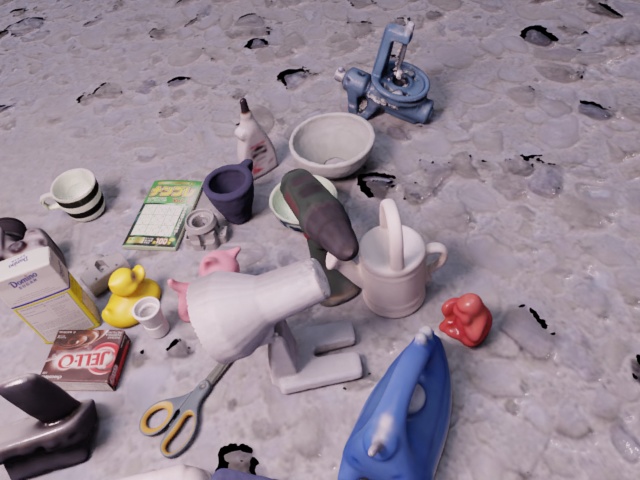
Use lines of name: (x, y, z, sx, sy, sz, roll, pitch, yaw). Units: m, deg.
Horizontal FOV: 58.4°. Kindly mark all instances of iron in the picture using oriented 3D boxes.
iron: (0.111, 0.195, 0.732, 0.118, 0.142, 0.258, 14, 53, 21)

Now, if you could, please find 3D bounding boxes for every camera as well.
camera: (-0.551, 0.011, 1.030, 0.143, 0.101, 0.136, -19, 48, -8)

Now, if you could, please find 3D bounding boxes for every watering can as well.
watering can: (0.099, 0.025, 0.849, 0.173, 0.194, 0.100, -24, 49, -12)

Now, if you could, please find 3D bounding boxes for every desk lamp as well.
desk lamp: (-0.056, 0.114, 0.783, 0.203, 0.214, 0.117, -12, 48, -1)

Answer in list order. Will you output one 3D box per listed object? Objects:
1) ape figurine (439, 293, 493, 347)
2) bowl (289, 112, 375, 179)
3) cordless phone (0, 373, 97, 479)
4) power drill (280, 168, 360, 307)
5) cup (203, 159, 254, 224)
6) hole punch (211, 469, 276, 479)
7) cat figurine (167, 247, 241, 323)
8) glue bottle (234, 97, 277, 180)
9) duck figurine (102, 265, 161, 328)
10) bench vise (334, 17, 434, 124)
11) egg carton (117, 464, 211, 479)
ape figurine: (0.213, 0.108, 0.826, 0.076, 0.092, 0.077, -10, 48, 1)
bowl: (0.027, -0.172, 1.116, 0.167, 0.075, 0.167, -5, 48, 5)
cordless phone: (-0.392, 0.232, 0.752, 0.147, 0.185, 0.094, -19, 48, -7)
power drill: (0.008, 0.003, 0.874, 0.076, 0.209, 0.229, -23, 49, -11)
cup: (-0.153, -0.086, 1.055, 0.091, 0.095, 0.118, 17, 54, 23)
hole punch: (-0.083, 0.332, 0.676, 0.101, 0.091, 0.108, -1, 49, 8)
cat figurine: (-0.178, 0.062, 0.913, 0.128, 0.118, 0.067, -16, 48, -5)
glue bottle: (-0.131, -0.198, 1.098, 0.078, 0.173, 0.037, -37, 53, -22)
duck figurine: (-0.317, 0.086, 0.936, 0.077, 0.086, 0.105, 25, 57, 28)
bench vise: (0.124, -0.332, 1.144, 0.207, 0.220, 0.121, 0, 49, 10)
egg carton: (-0.203, 0.340, 0.704, 0.150, 0.069, 0.107, -13, 48, -2)
